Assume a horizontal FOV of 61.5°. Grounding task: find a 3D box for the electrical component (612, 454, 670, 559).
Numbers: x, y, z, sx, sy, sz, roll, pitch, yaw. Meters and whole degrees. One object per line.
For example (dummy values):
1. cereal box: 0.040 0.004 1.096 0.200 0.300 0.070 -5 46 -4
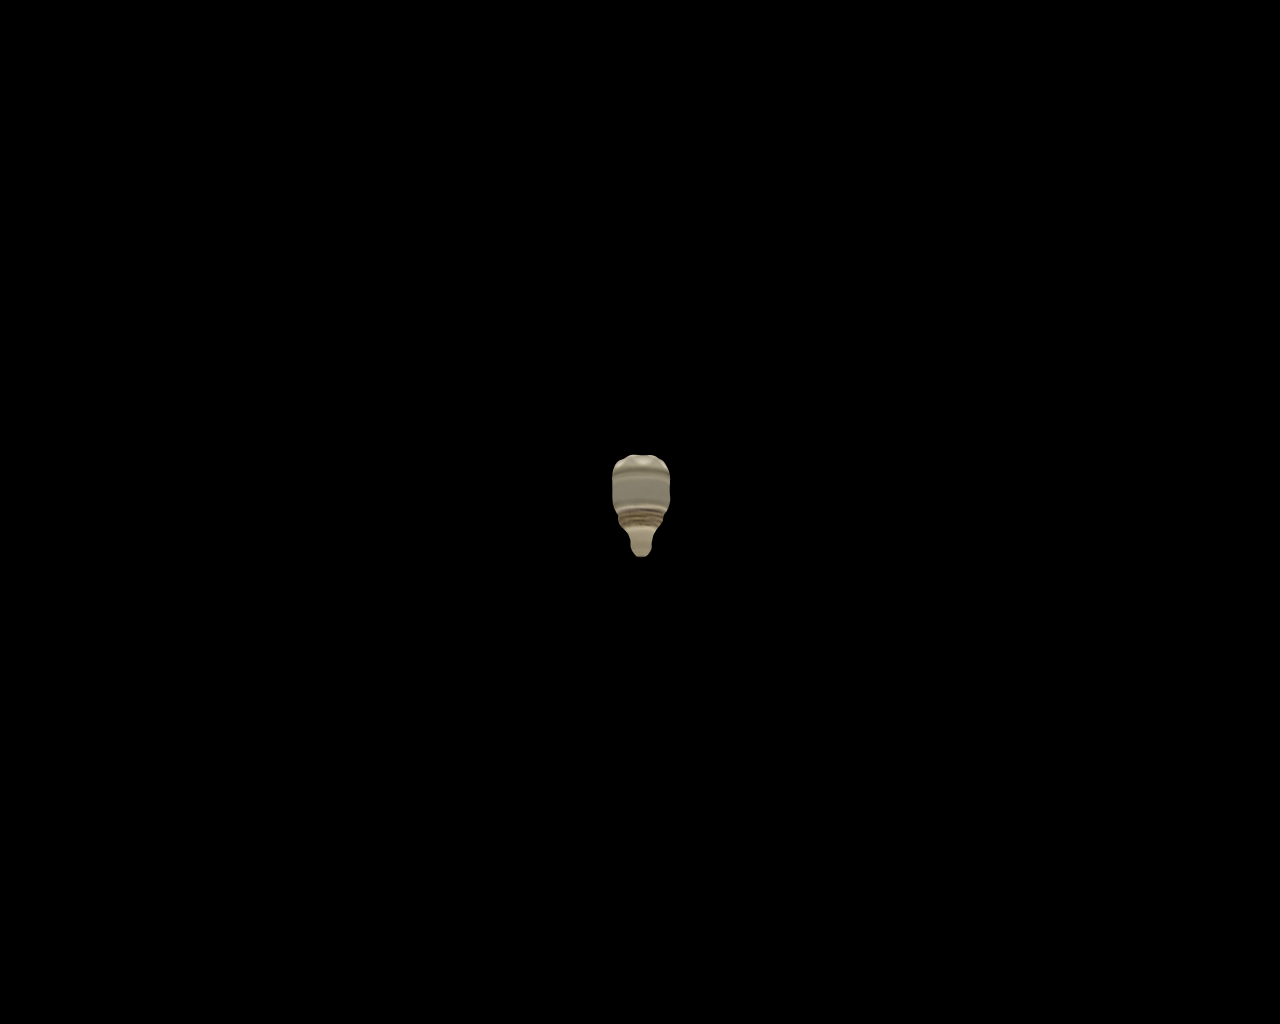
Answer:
1. electrical component: 0.001 -0.003 0.650 0.035 0.061 0.035 0 -12 0
